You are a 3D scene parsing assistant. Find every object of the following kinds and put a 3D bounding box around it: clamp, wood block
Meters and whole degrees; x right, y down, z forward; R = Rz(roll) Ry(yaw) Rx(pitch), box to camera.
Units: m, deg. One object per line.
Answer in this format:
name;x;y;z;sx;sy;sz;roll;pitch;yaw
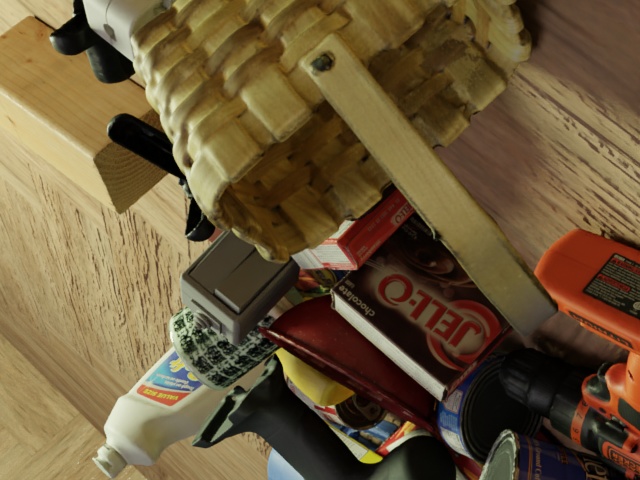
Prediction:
clamp;-0.177;-0.194;0.841;0.210;0.036;0.164;72;-168;-80
wood block;-0.245;-0.127;1.061;0.206;0.090;0.091;34;155;28
clamp;-0.093;-0.044;0.872;0.120;0.039;0.171;60;-158;17

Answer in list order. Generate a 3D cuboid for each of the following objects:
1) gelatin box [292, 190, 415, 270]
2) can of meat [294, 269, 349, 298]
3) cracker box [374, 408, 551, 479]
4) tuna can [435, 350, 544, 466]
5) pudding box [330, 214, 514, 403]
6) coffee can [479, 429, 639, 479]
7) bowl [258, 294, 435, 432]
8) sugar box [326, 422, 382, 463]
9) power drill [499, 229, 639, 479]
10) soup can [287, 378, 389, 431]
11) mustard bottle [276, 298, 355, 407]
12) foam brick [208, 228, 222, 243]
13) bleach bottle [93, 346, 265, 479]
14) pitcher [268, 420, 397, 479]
gelatin box;0.023;-0.011;0.796;0.030;0.073;0.089;53;156;-17
can of meat;-0.006;0.001;0.891;0.084;0.057;0.102;52;157;-18
cracker box;0.146;0.215;0.957;0.164;0.072;0.214;46;159;7
tuna can;0.131;0.128;0.818;0.034;0.086;0.086;15;142;56
pudding box;0.077;0.048;0.774;0.114;0.090;0.039;39;157;21
coffee can;0.186;0.202;0.750;0.140;0.102;0.103;16;155;-1
bowl;0.033;0.089;0.846;0.162;0.055;0.162;30;171;5
sugar box;0.061;0.248;1.014;0.176;0.048;0.093;27;151;47
power drill;0.185;0.079;0.681;0.185;0.057;0.187;25;152;35
soup can;0.018;0.151;1.080;0.068;0.068;0.102;55;157;-18
mustard bottle;-0.034;0.074;1.011;0.192;0.096;0.058;38;127;23
foam brick;-0.065;-0.012;0.978;0.078;0.053;0.051;36;156;28
bleach bottle;-0.122;0.147;1.082;0.103;0.250;0.068;30;153;35
pitcher;0.048;0.278;1.183;0.243;0.149;0.144;23;163;51
